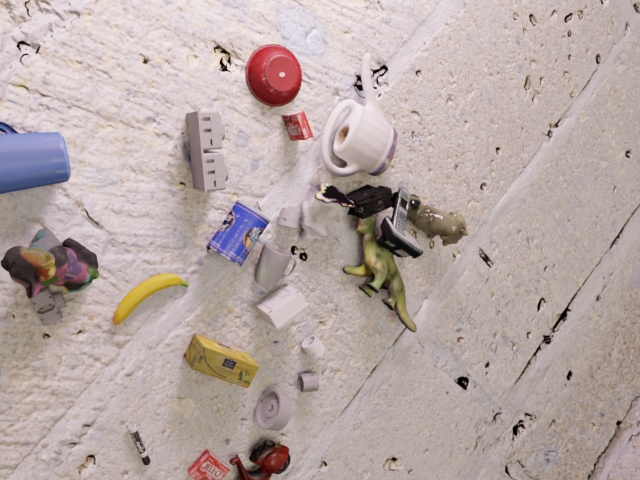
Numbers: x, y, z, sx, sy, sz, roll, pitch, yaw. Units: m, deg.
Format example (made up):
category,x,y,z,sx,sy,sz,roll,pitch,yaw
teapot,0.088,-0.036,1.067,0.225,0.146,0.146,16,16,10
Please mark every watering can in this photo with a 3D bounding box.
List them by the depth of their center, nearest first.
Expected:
category,x,y,z,sx,sy,sz,roll,pitch,yaw
watering can,0.131,-0.326,1.447,0.222,0.104,0.349,26,86,-30

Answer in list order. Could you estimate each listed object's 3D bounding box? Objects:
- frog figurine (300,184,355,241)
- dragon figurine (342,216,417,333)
category,x,y,z,sx,sy,sz,roll,pitch,yaw
frog figurine,0.004,-0.072,1.436,0.137,0.125,0.156,0,135,-37
dragon figurine,0.221,0.077,1.565,0.405,0.122,0.246,45,68,-28
